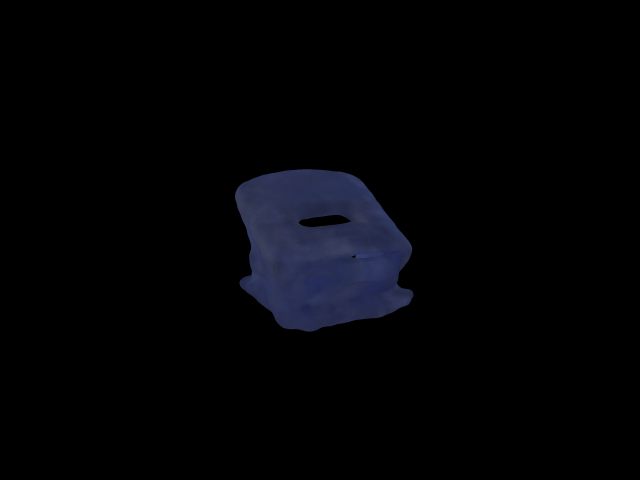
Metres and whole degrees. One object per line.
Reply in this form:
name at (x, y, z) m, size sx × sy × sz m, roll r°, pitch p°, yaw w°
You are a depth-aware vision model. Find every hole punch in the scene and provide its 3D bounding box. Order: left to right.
hole punch at (0.004, 0.001, 0.400) m, size 0.109 × 0.091 × 0.100 m, roll -8°, pitch 18°, yaw -26°
